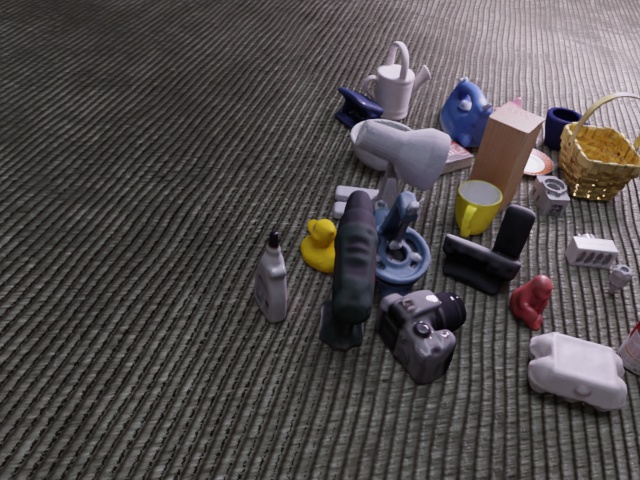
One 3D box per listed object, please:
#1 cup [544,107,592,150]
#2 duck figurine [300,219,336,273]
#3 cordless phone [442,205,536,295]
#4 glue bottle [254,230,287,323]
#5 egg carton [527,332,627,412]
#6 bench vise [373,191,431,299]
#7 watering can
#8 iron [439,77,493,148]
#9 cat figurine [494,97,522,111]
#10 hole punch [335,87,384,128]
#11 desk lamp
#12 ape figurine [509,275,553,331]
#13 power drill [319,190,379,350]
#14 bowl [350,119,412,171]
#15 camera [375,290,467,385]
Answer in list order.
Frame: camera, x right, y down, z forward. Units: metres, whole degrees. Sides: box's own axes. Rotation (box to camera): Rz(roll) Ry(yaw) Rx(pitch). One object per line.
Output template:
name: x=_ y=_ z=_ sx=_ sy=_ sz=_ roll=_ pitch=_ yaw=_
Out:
cup: x=0.628 y=-0.277 z=1.472 sx=0.117 sy=0.095 sz=0.092 roll=27 pitch=45 yaw=21
duck figurine: x=0.010 y=0.004 z=1.067 sx=0.078 sy=0.086 sz=0.104 roll=-25 pitch=51 yaw=-32
cordless phone: x=0.308 y=-0.005 z=1.048 sx=0.147 sy=0.185 sz=0.094 roll=21 pitch=43 yaw=15
glue bottle: x=-0.078 y=0.053 z=0.932 sx=0.037 sy=0.173 sz=0.078 roll=-15 pitch=46 yaw=-23
egg carton: x=0.405 y=0.210 z=0.909 sx=0.150 sy=0.069 sz=0.107 roll=15 pitch=42 yaw=8
bench vise: x=0.118 y=-0.014 z=1.002 sx=0.122 sy=0.220 sz=0.207 roll=-13 pitch=45 yaw=-22
watering can: x=0.201 y=-0.422 z=1.494 sx=0.173 sy=0.194 sz=0.100 roll=-24 pitch=50 yaw=-31
iron: x=0.377 y=-0.342 z=1.471 sx=0.119 sy=0.141 sz=0.258 roll=-2 pitch=42 yaw=-10
cat figurine: x=0.503 y=-0.303 z=1.465 sx=0.127 sy=0.118 sz=0.067 roll=18 pitch=42 yaw=11
hole punch: x=0.102 y=-0.347 z=1.472 sx=0.101 sy=0.091 sz=0.108 roll=-23 pitch=50 yaw=-30
desk lamp: x=0.139 y=-0.135 z=1.147 sx=0.203 sy=0.213 sz=0.118 roll=7 pitch=41 yaw=-1
ape figurine: x=0.380 y=0.101 z=1.010 sx=0.078 sy=0.092 sz=0.076 roll=-19 pitch=48 yaw=-27
power drill: x=0.047 y=0.063 z=0.913 sx=0.075 sy=0.208 sz=0.229 roll=6 pitch=41 yaw=-1
bowl: x=0.148 y=-0.210 z=1.337 sx=0.167 sy=0.075 sz=0.167 roll=5 pitch=41 yaw=-4
camera: x=0.181 y=0.136 z=0.933 sx=0.137 sy=0.101 sz=0.142 roll=-15 pitch=46 yaw=-24
